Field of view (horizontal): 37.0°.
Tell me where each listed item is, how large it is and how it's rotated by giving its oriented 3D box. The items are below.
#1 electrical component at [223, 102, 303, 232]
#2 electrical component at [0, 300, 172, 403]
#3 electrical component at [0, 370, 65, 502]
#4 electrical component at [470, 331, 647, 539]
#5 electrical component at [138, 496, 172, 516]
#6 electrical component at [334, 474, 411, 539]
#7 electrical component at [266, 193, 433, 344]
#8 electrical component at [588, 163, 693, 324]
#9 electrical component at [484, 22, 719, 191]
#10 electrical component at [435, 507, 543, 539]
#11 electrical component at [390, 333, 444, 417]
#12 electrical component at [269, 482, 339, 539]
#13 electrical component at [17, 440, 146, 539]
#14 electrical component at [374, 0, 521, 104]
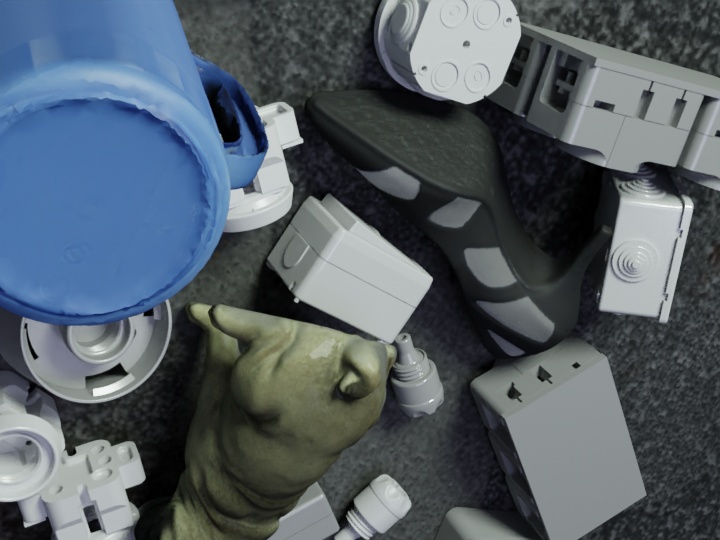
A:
[{"bbox_3d":[-0.071,-0.059,0.634,0.078,0.058,0.057,-20,118,-15],"label":"electrical component"},{"bbox_3d":[-0.165,0.030,0.645,0.099,0.064,0.099,-8,105,-30],"label":"electrical component"},{"bbox_3d":[-0.212,0.102,0.648,0.058,0.057,0.078,-46,124,2],"label":"electrical component"},{"bbox_3d":[0.152,0.128,0.825,0.089,0.061,0.150,-30,123,-10],"label":"electrical component"},{"bbox_3d":[-0.133,0.202,0.742,0.043,0.043,0.081,-6,117,-22],"label":"electrical component"},{"bbox_3d":[0.007,0.183,0.802,0.061,0.035,0.035,-43,124,2],"label":"electrical component"},{"bbox_3d":[0.000,0.000,0.692,0.096,0.061,0.061,28,101,-32],"label":"electrical component"},{"bbox_3d":[0.191,-0.022,0.749,0.048,0.099,0.099,7,114,3],"label":"electrical component"},{"bbox_3d":[0.187,-0.103,0.702,0.186,0.105,0.060,8,111,-27],"label":"electrical component"},{"bbox_3d":[0.116,0.241,0.867,0.113,0.057,0.078,11,109,-29],"label":"electrical component"},{"bbox_3d":[0.037,0.072,0.762,0.035,0.035,0.061,-25,119,-12],"label":"electrical component"},{"bbox_3d":[-0.069,0.162,0.749,0.083,0.047,0.075,-27,122,-11],"label":"electrical component"},{"bbox_3d":[-0.174,0.151,0.689,0.078,0.058,0.057,-17,117,-16],"label":"electrical component"},{"bbox_3d":[0.053,-0.143,0.653,0.080,0.051,0.080,-10,118,-20],"label":"electrical component"}]
